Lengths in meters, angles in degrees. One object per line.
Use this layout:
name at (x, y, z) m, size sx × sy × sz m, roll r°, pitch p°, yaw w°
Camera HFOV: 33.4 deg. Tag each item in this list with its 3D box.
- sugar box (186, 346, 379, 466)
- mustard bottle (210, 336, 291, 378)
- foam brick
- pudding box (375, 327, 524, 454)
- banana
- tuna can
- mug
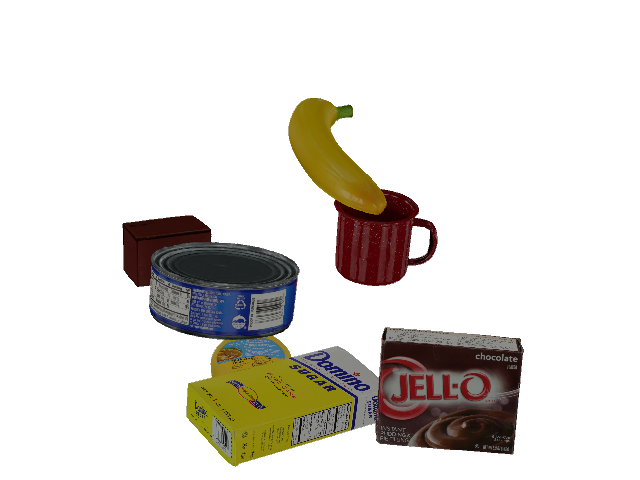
sugar box at (-0.030, 0.154, 1.025) m, size 0.175 × 0.048 × 0.093 m, roll -14°, pitch 31°, yaw -32°
mustard bottle at (-0.079, 0.155, 1.246) m, size 0.096 × 0.058 × 0.191 m, roll -5°, pitch 29°, yaw -6°
foam brick at (-0.154, 0.009, 1.070) m, size 0.078 × 0.051 × 0.053 m, roll -8°, pitch 21°, yaw -24°
pudding box at (0.103, 0.120, 0.858) m, size 0.113 × 0.090 × 0.039 m, roll 3°, pitch 18°, yaw 4°
banana at (0.009, -0.082, 0.928) m, size 0.069 × 0.037 × 0.198 m, roll -1°, pitch 33°, yaw -7°
tuna can at (-0.056, 0.028, 0.620) m, size 0.086 × 0.034 × 0.086 m, roll 6°, pitch 14°, yaw -2°
mug at (0.071, -0.002, 1.182) m, size 0.117 × 0.081 × 0.093 m, roll 5°, pitch 26°, yaw 2°
